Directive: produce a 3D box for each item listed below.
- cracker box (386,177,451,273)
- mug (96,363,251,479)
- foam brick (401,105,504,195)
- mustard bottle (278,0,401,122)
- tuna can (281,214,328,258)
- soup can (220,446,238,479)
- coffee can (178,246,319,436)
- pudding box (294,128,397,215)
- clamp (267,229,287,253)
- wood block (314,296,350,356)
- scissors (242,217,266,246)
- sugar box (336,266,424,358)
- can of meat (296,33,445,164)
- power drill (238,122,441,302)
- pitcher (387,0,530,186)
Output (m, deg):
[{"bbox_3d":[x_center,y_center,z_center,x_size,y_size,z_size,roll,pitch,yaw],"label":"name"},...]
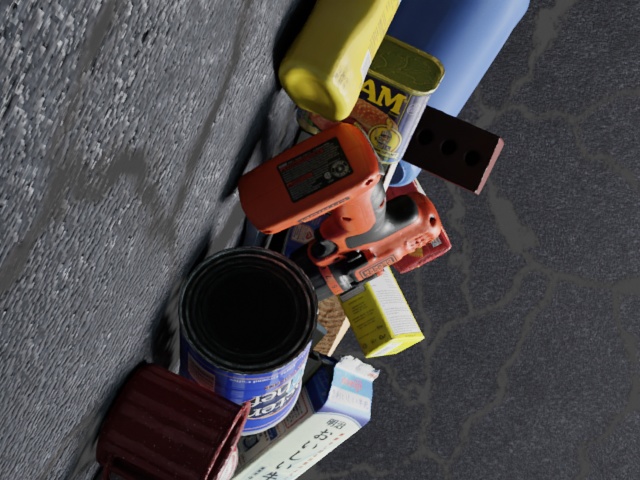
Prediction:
[{"bbox_3d":[0.087,-0.046,1.267,0.072,0.164,0.213,-30,177,6],"label":"cracker box"},{"bbox_3d":[-0.110,0.147,0.752,0.117,0.081,0.093,-58,171,-46],"label":"mug"},{"bbox_3d":[0.113,-0.078,0.922,0.053,0.078,0.051,-66,170,4],"label":"foam brick"},{"bbox_3d":[0.036,-0.186,0.773,0.191,0.058,0.096,-63,170,-10],"label":"mustard bottle"},{"bbox_3d":[-0.007,0.001,1.013,0.086,0.034,0.086,18,90,-77],"label":"tuna can"},{"bbox_3d":[-0.115,0.203,0.998,0.068,0.068,0.102,-64,174,-9],"label":"soup can"},{"bbox_3d":[-0.059,0.082,0.829,0.102,0.103,0.140,-61,173,-28],"label":"coffee can"},{"bbox_3d":[0.023,-0.076,0.954,0.114,0.090,0.039,-68,172,19],"label":"pudding box"},{"bbox_3d":[-0.058,0.054,1.039,0.120,0.039,0.172,-45,154,-53],"label":"clamp"},{"bbox_3d":[-0.001,0.083,1.379,0.206,0.090,0.091,-45,159,-74],"label":"wood block"},{"bbox_3d":[-0.065,0.010,0.906,0.201,0.016,0.096,-64,172,-7],"label":"scissors"},{"bbox_3d":[0.044,0.040,1.166,0.048,0.176,0.093,-33,164,20],"label":"sugar box"},{"bbox_3d":[0.037,-0.119,0.862,0.057,0.102,0.084,-60,174,-47],"label":"can of meat"},{"bbox_3d":[-0.001,-0.009,0.860,0.184,0.057,0.187,-29,155,4],"label":"power drill"},{"bbox_3d":[0.094,-0.175,1.061,0.242,0.145,0.149,-59,160,-21],"label":"pitcher"}]
